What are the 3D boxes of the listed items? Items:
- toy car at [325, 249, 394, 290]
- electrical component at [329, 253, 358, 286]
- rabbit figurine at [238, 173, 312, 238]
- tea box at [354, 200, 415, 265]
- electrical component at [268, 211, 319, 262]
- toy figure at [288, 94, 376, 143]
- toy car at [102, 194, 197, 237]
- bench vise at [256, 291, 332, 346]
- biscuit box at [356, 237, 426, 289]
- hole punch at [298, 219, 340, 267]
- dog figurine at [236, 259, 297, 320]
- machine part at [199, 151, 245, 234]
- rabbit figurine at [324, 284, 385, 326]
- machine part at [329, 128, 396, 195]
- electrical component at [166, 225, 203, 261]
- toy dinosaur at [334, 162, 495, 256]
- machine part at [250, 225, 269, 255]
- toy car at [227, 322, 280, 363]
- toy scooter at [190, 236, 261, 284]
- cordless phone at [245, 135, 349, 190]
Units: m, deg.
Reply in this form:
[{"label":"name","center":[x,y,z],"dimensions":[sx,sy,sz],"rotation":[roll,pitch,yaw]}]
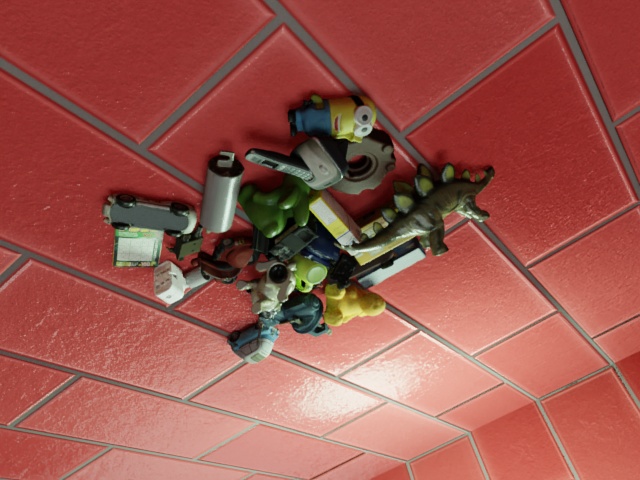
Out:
[{"label":"toy car","center":[0.107,0.064,1.475],"dimensions":[0.202,0.053,0.089],"rotation":[-28,97,16]},{"label":"electrical component","center":[0.062,0.074,1.396],"dimensions":[0.048,0.119,0.074],"rotation":[30,94,-2]},{"label":"rabbit figurine","center":[-0.084,-0.098,1.195],"dimensions":[0.170,0.159,0.121],"rotation":[-46,123,10]},{"label":"tea box","center":[0.151,-0.022,1.378],"dimensions":[0.170,0.068,0.098],"rotation":[-29,112,14]},{"label":"electrical component","center":[-0.065,-0.028,1.269],"dimensions":[0.115,0.134,0.058],"rotation":[-34,123,19]},{"label":"toy figure","center":[0.025,-0.252,1.090],"dimensions":[0.180,0.089,0.082],"rotation":[-4,154,-1]},{"label":"toy car","center":[-0.377,-0.055,1.193],"dimensions":[0.202,0.056,0.073],"rotation":[9,115,-25]},{"label":"bench vise","center":[-0.062,0.237,1.591],"dimensions":[0.224,0.129,0.240],"rotation":[-34,133,23]},{"label":"biscuit box","center":[0.196,0.060,1.516],"dimensions":[0.203,0.059,0.062],"rotation":[-29,138,16]},{"label":"hole punch","center":[-0.003,-0.004,1.342],"dimensions":[0.092,0.116,0.142],"rotation":[-44,134,18]},{"label":"dog figurine","center":[-0.116,0.130,1.426],"dimensions":[0.172,0.121,0.190],"rotation":[-26,163,4]},{"label":"machine part","center":[-0.218,-0.099,1.185],"dimensions":[0.079,0.079,0.243],"rotation":[2,135,-20]},{"label":"rabbit figurine","center":[0.108,0.190,1.563],"dimensions":[0.173,0.122,0.162],"rotation":[-2,170,19]},{"label":"machine part","center":[0.083,-0.178,1.211],"dimensions":[0.179,0.056,0.179],"rotation":[-8,140,-7]},{"label":"electrical component","center":[-0.327,0.004,1.294],"dimensions":[0.078,0.045,0.102],"rotation":[-26,152,-36]},{"label":"toy dinosaur","center":[0.249,-0.067,1.284],"dimensions":[0.471,0.105,0.198],"rotation":[-35,106,-18]},{"label":"machine part","center":[-0.117,0.004,1.336],"dimensions":[0.039,0.084,0.138],"rotation":[-15,155,38]},{"label":"toy car","center":[-0.200,0.325,1.656],"dimensions":[0.162,0.103,0.109],"rotation":[-26,140,14]},{"label":"toy scooter","center":[-0.242,0.046,1.347],"dimensions":[0.135,0.075,0.184],"rotation":[18,134,-33]},{"label":"cordless phone","center":[-0.048,-0.168,1.078],"dimensions":[0.184,0.088,0.147],"rotation":[11,169,-25]}]
